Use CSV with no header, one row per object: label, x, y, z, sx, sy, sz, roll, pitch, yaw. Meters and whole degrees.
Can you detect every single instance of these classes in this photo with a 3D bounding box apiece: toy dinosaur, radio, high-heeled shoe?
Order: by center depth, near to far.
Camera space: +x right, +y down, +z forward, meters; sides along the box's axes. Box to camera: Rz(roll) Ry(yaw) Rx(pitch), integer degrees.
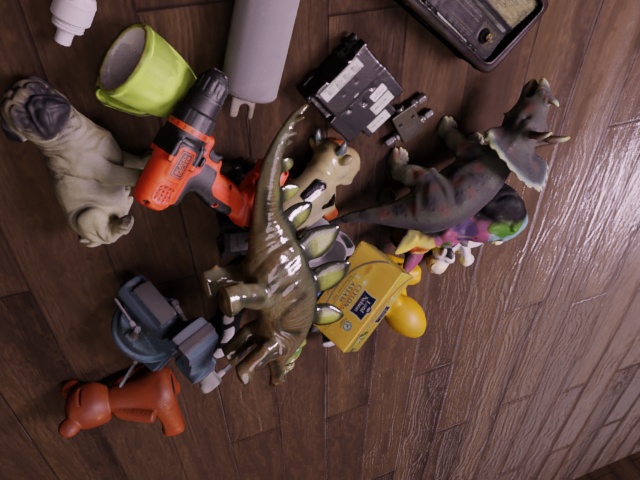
radio,0.196,-0.338,0.733,0.229,0.073,0.131,23,115,-38
toy dinosaur,-0.061,0.050,0.754,0.198,0.105,0.470,-24,133,-26
toy dinosaur,0.211,-0.086,0.875,0.405,0.192,0.131,-39,132,7
high-heeled shoe,-0.134,0.124,0.965,0.249,0.086,0.145,-41,137,17

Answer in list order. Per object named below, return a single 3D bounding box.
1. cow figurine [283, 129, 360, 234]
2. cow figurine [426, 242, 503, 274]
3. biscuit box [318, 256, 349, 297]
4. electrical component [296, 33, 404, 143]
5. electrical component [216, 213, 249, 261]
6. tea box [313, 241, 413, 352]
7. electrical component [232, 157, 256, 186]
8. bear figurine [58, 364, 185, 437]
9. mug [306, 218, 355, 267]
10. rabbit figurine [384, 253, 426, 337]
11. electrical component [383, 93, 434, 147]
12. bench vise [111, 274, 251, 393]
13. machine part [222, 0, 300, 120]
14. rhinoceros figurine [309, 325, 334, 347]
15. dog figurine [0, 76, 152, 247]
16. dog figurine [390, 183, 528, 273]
cow figurine,-0.015,-0.082,0.824,0.195,0.086,0.127,-40,147,-23
cow figurine,0.278,-0.003,1.065,0.167,0.068,0.098,-33,129,-1
biscuit box,-0.018,0.063,0.929,0.202,0.063,0.059,-20,140,-42
electrical component,0.050,-0.212,0.781,0.115,0.058,0.134,-40,134,13
electrical component,-0.109,-0.014,0.879,0.119,0.048,0.074,-6,130,-20
tea box,0.068,0.099,0.926,0.169,0.098,0.068,-55,153,7
electrical component,-0.103,-0.077,0.815,0.045,0.078,0.102,18,124,16
bear figurine,-0.359,0.302,0.976,0.196,0.120,0.131,-16,137,-11
mug,-0.002,-0.003,0.899,0.109,0.107,0.080,-8,130,-24
rabbit figurine,0.140,0.104,1.016,0.122,0.173,0.162,-39,138,14
electrical component,0.138,-0.191,0.866,0.094,0.021,0.063,-35,134,7
bench vise,-0.256,0.171,0.888,0.223,0.129,0.240,40,139,-5
machine part,-0.072,-0.262,0.664,0.079,0.079,0.243,1,126,-27
rhinoceros figurine,0.014,0.138,1.050,0.112,0.073,0.190,-26,134,-6
dog figurine,-0.321,-0.089,0.675,0.190,0.121,0.172,29,93,-33
dog figurine,0.233,-0.018,0.962,0.219,0.192,0.108,-43,142,-9
